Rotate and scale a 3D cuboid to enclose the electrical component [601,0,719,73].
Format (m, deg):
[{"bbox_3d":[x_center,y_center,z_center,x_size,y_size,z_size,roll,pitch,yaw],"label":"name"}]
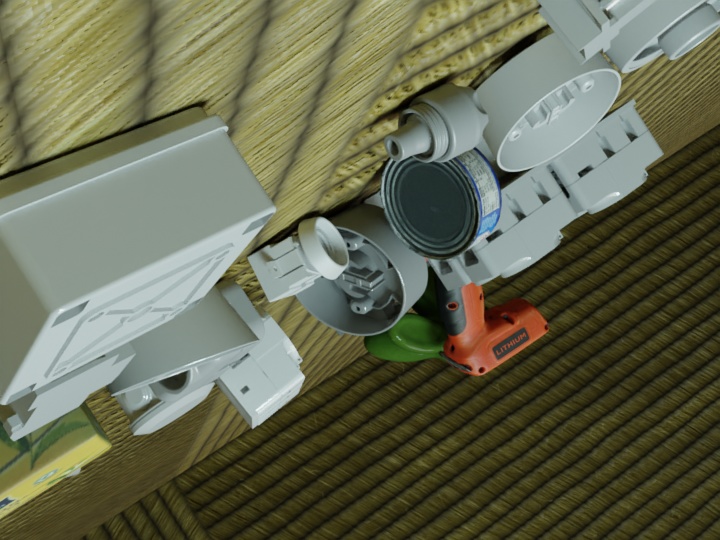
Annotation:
[{"bbox_3d":[0.202,-0.173,0.703,0.108,0.060,0.108,-34,173,-5],"label":"electrical component"}]

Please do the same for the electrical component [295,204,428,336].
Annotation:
[{"bbox_3d":[0.000,0.000,0.828,0.064,0.099,0.099,-37,176,-38],"label":"electrical component"}]

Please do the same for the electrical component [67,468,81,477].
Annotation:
[{"bbox_3d":[-0.277,0.167,0.915,0.065,0.044,0.044,-23,168,-37],"label":"electrical component"}]

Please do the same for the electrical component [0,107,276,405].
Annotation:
[{"bbox_3d":[-0.106,-0.005,0.446,0.109,0.056,0.109,-29,172,-37],"label":"electrical component"}]

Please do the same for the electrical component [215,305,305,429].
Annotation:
[{"bbox_3d":[-0.096,0.079,0.925,0.062,0.089,0.150,-38,174,-12],"label":"electrical component"}]

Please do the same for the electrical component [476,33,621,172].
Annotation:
[{"bbox_3d":[0.123,-0.115,0.724,0.099,0.064,0.099,-33,173,-4],"label":"electrical component"}]

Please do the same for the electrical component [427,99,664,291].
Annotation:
[{"bbox_3d":[0.149,-0.056,0.888,0.186,0.060,0.105,-34,-177,-18],"label":"electrical component"}]

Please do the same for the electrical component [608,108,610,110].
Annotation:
[{"bbox_3d":[0.172,-0.141,0.859,0.055,0.048,0.066,-14,161,-48],"label":"electrical component"}]

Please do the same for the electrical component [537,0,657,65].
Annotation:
[{"bbox_3d":[0.137,-0.155,0.606,0.064,0.042,0.081,-37,173,11],"label":"electrical component"}]

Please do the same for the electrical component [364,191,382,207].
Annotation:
[{"bbox_3d":[0.027,-0.042,0.879,0.064,0.042,0.081,-33,175,-36],"label":"electrical component"}]

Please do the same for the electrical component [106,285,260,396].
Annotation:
[{"bbox_3d":[-0.123,0.048,0.700,0.099,0.064,0.099,-34,173,-5],"label":"electrical component"}]

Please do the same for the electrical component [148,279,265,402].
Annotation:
[{"bbox_3d":[-0.123,0.055,0.795,0.059,0.053,0.095,-27,171,-46],"label":"electrical component"}]

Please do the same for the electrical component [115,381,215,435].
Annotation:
[{"bbox_3d":[-0.169,0.102,0.919,0.080,0.051,0.080,-33,173,-4],"label":"electrical component"}]

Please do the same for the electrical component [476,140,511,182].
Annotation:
[{"bbox_3d":[0.098,-0.087,0.892,0.077,0.043,0.079,-35,173,8],"label":"electrical component"}]

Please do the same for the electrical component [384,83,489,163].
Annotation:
[{"bbox_3d":[0.043,-0.085,0.649,0.062,0.043,0.043,-29,172,-29],"label":"electrical component"}]

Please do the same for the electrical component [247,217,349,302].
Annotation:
[{"bbox_3d":[-0.042,-0.008,0.780,0.055,0.048,0.066,-29,176,23],"label":"electrical component"}]
